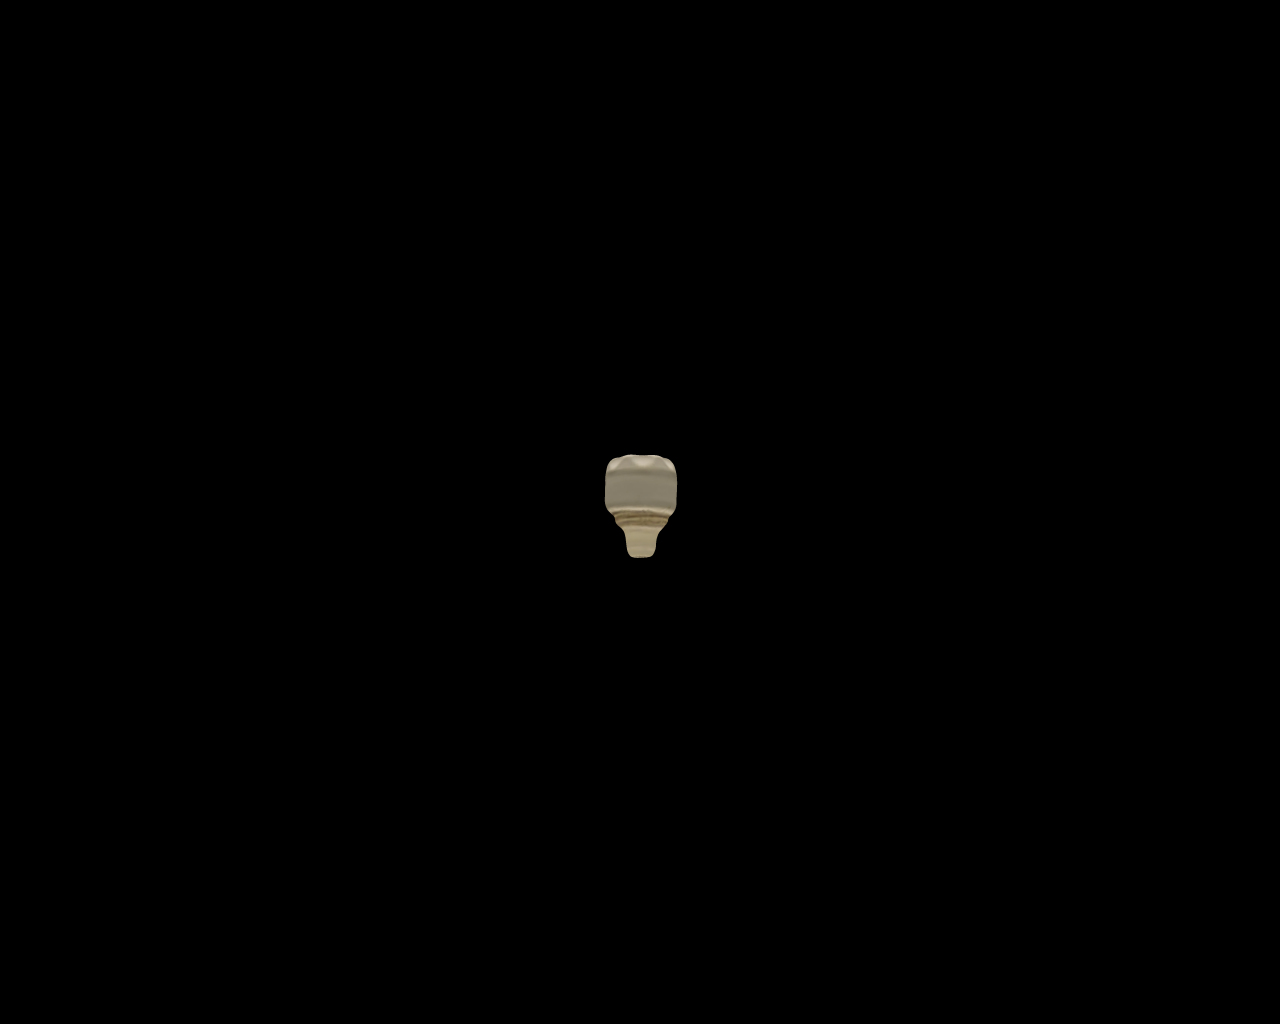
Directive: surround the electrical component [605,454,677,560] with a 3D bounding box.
[{"bbox_3d":[0.001,-0.003,0.650,0.043,0.062,0.043,0,-7,0],"label":"electrical component"}]
